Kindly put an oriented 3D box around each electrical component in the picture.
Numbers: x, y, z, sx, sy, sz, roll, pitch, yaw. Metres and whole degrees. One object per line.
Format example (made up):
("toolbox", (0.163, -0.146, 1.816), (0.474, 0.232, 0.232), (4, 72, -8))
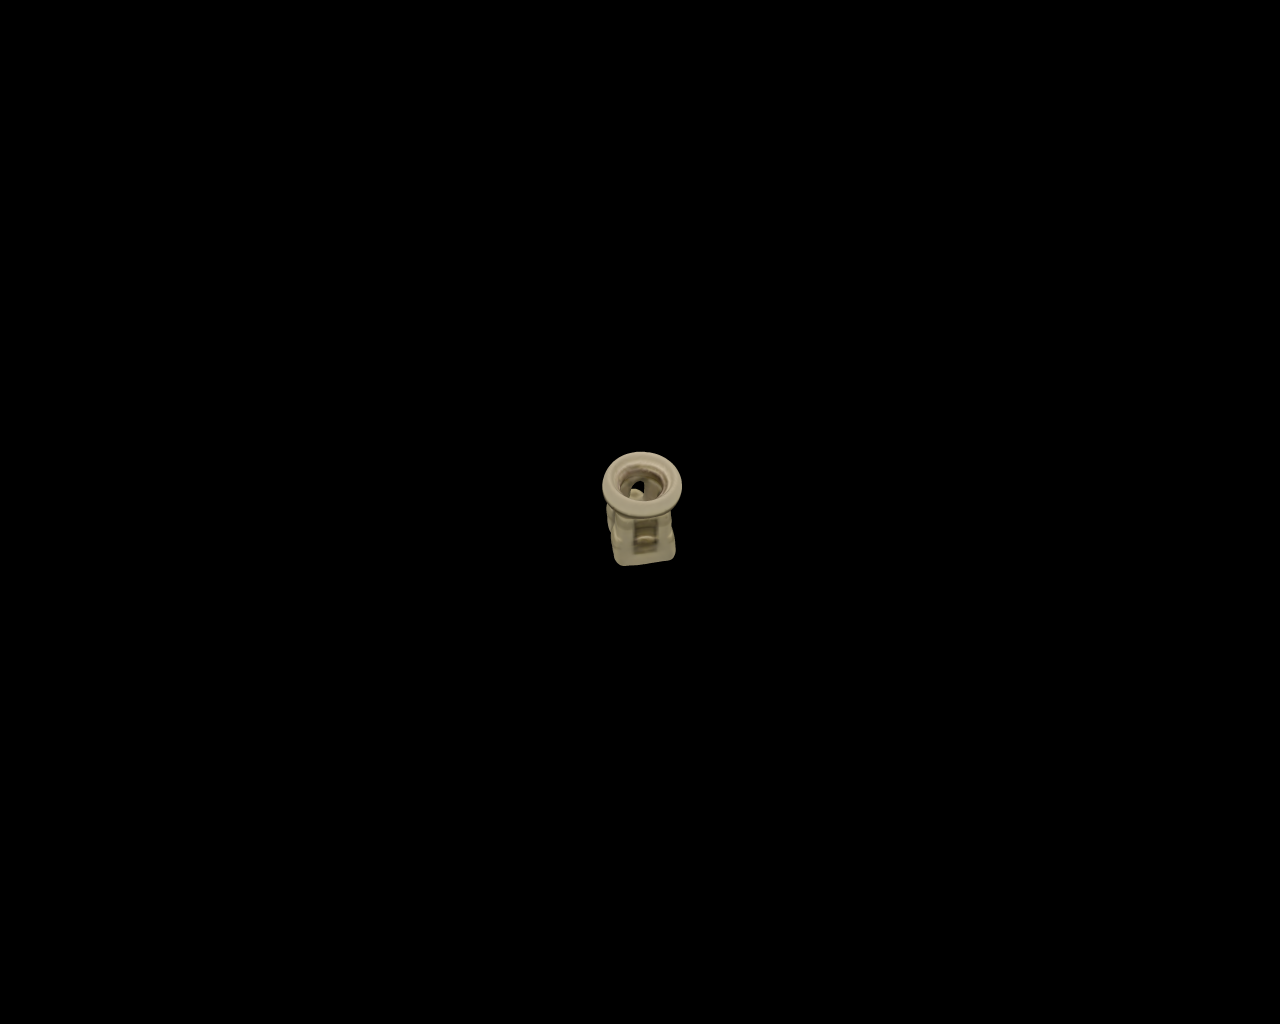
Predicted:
("electrical component", (0.001, -0.003, 0.650), (0.048, 0.066, 0.055), (-7, -43, -7))
